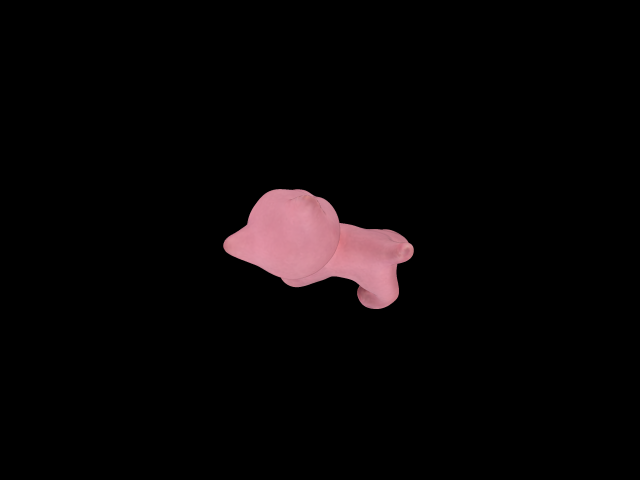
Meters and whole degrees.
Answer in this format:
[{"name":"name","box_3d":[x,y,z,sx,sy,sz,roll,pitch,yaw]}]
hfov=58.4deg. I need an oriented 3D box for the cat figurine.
[{"name":"cat figurine","box_3d":[0.004,0.001,0.400,0.127,0.118,0.067,11,79,3]}]
